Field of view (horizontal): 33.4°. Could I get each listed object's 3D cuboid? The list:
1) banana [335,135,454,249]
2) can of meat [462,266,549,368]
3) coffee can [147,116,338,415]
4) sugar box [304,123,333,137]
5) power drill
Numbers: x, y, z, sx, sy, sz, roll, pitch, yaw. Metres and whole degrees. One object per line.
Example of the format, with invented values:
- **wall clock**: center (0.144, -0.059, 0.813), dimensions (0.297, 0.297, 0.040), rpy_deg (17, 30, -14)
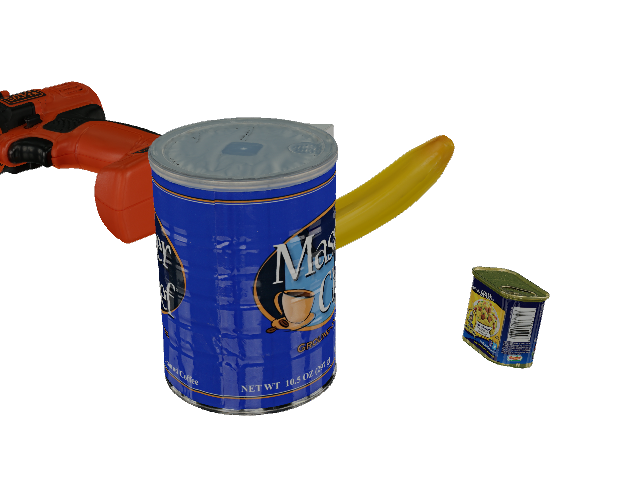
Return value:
- **banana**: center (0.016, -0.022, 0.826), dimensions (0.198, 0.037, 0.069), rpy_deg (-23, -23, 6)
- **can of meat**: center (0.202, 0.084, 1.178), dimensions (0.057, 0.084, 0.102), rpy_deg (3, 15, -20)
- **coffee can**: center (-0.041, 0.012, 0.605), dimensions (0.103, 0.140, 0.103), rpy_deg (0, 24, 0)
- **sugar box**: center (-0.017, -0.031, 1.131), dimensions (0.048, 0.176, 0.093), rpy_deg (2, 15, 14)
- **power drill**: center (-0.175, -0.055, 0.714), dimensions (0.188, 0.057, 0.184), rpy_deg (20, 31, 30)
